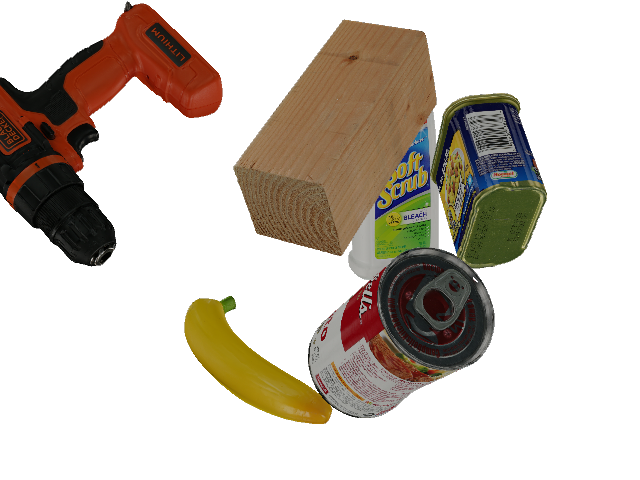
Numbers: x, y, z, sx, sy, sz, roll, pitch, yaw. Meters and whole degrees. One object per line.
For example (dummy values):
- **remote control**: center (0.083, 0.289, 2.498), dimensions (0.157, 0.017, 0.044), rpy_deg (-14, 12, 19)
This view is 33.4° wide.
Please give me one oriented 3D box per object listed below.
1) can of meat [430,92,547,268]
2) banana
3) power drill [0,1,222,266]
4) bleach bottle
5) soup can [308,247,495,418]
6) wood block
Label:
- **can of meat**: center (0.121, -0.041, 0.771), dimensions (0.057, 0.084, 0.102), rpy_deg (-5, -35, -8)
- **banana**: center (-0.064, 0.091, 0.860), dimensions (0.069, 0.037, 0.198), rpy_deg (-12, 31, -25)
- **power drill**: center (-0.168, -0.088, 0.815), dimensions (0.187, 0.184, 0.057), rpy_deg (-37, -15, -27)
- **bleach bottle**: center (0.075, -0.087, 1.146), dimensions (0.102, 0.251, 0.068), rpy_deg (-10, 23, -12)
- **soup can**: center (0.042, 0.054, 0.594), dimensions (0.068, 0.068, 0.102), rpy_deg (0, -23, -24)
- **wood block**: center (0.019, -0.097, 0.961), dimensions (0.091, 0.205, 0.090), rpy_deg (15, -37, 27)
